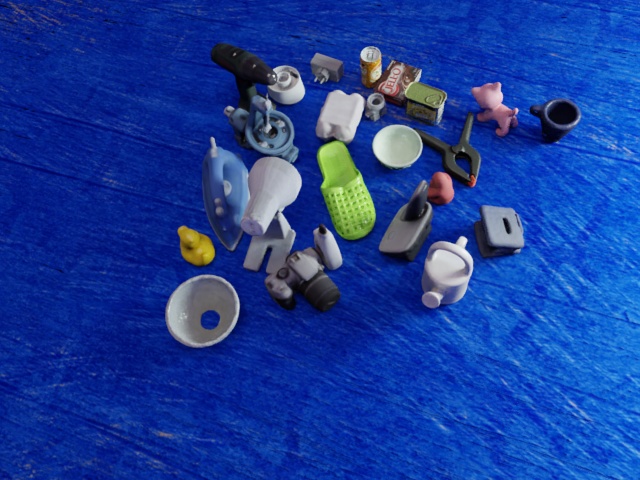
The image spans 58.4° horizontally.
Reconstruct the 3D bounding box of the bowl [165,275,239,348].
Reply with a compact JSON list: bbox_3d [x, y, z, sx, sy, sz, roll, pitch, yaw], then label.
[{"bbox_3d":[-0.255,0.167,1.284,0.167,0.075,0.167,-2,65,5],"label":"bowl"}]

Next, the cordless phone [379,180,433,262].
[{"bbox_3d":[0.194,-0.045,1.274,0.094,0.185,0.148,23,69,16],"label":"cordless phone"}]

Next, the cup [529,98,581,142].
[{"bbox_3d":[0.563,-0.286,1.399,0.117,0.095,0.092,18,68,14],"label":"cup"}]

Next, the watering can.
[{"bbox_3d":[0.269,0.066,1.208,0.100,0.194,0.173,5,65,9],"label":"watering can"}]

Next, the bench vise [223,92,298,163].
[{"bbox_3d":[-0.161,-0.283,1.406,0.207,0.220,0.121,13,67,12],"label":"bench vise"}]

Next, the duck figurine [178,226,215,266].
[{"bbox_3d":[-0.300,0.009,1.358,0.077,0.086,0.104,-40,67,-12],"label":"duck figurine"}]

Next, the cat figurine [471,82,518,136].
[{"bbox_3d":[0.437,-0.338,1.424,0.067,0.118,0.127,-43,68,-14],"label":"cat figurine"}]

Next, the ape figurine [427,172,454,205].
[{"bbox_3d":[0.283,-0.129,1.356,0.078,0.092,0.076,-30,65,-8],"label":"ape figurine"}]

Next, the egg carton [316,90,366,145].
[{"bbox_3d":[0.053,-0.319,1.484,0.107,0.069,0.150,13,67,12],"label":"egg carton"}]

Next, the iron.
[{"bbox_3d":[-0.235,-0.115,1.378,0.118,0.141,0.258,-10,64,2],"label":"iron"}]

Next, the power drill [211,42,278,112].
[{"bbox_3d":[-0.178,-0.405,1.472,0.229,0.208,0.076,37,74,21],"label":"power drill"}]

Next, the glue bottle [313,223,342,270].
[{"bbox_3d":[0.012,0.005,1.277,0.037,0.173,0.078,-34,66,-10],"label":"glue bottle"}]

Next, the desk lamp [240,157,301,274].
[{"bbox_3d":[-0.115,-0.053,1.295,0.117,0.214,0.203,11,66,11],"label":"desk lamp"}]

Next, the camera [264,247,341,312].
[{"bbox_3d":[-0.032,0.101,1.276,0.143,0.101,0.136,-39,67,-12],"label":"camera"}]

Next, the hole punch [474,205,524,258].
[{"bbox_3d":[0.407,-0.025,1.294,0.101,0.091,0.108,-8,64,2],"label":"hole punch"}]
